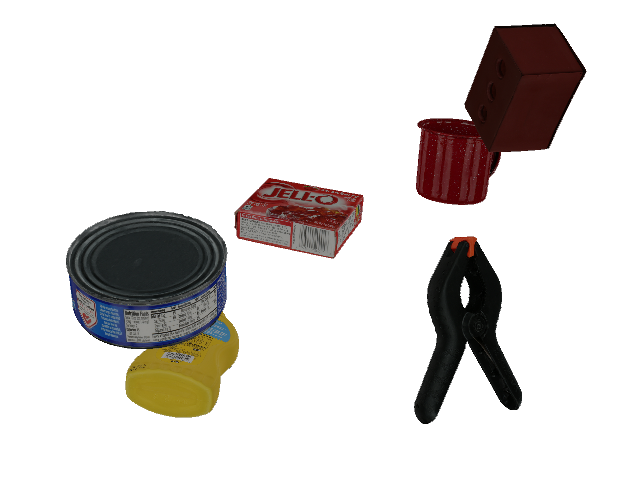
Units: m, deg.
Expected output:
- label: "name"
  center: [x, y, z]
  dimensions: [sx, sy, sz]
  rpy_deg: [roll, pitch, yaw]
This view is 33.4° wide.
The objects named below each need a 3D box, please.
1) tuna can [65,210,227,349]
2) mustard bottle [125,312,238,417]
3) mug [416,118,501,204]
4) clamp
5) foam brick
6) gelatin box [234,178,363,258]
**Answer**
- label: "tuna can"
  center: [-0.093, 0.021, 0.581]
  dimensions: [0.086, 0.034, 0.086]
  rpy_deg: [1, 34, -1]
- label: "mustard bottle"
  center: [-0.142, 0.122, 1.186]
  dimensions: [0.096, 0.058, 0.191]
  rpy_deg: [8, 25, 7]
- label: "mug"
  center: [0.162, -0.091, 1.219]
  dimensions: [0.117, 0.081, 0.093]
  rpy_deg: [-11, 23, -39]
- label: "clamp"
  center: [0.126, 0.085, 0.971]
  dimensions: [0.120, 0.171, 0.039]
  rpy_deg: [-13, 3, -39]
- label: "foam brick"
  center: [0.143, -0.108, 0.759]
  dimensions: [0.051, 0.053, 0.078]
  rpy_deg: [-7, -38, -18]
- label: "gelatin box"
  center: [-0.017, -0.021, 0.890]
  dimensions: [0.089, 0.030, 0.073]
  rpy_deg: [12, 28, 16]
